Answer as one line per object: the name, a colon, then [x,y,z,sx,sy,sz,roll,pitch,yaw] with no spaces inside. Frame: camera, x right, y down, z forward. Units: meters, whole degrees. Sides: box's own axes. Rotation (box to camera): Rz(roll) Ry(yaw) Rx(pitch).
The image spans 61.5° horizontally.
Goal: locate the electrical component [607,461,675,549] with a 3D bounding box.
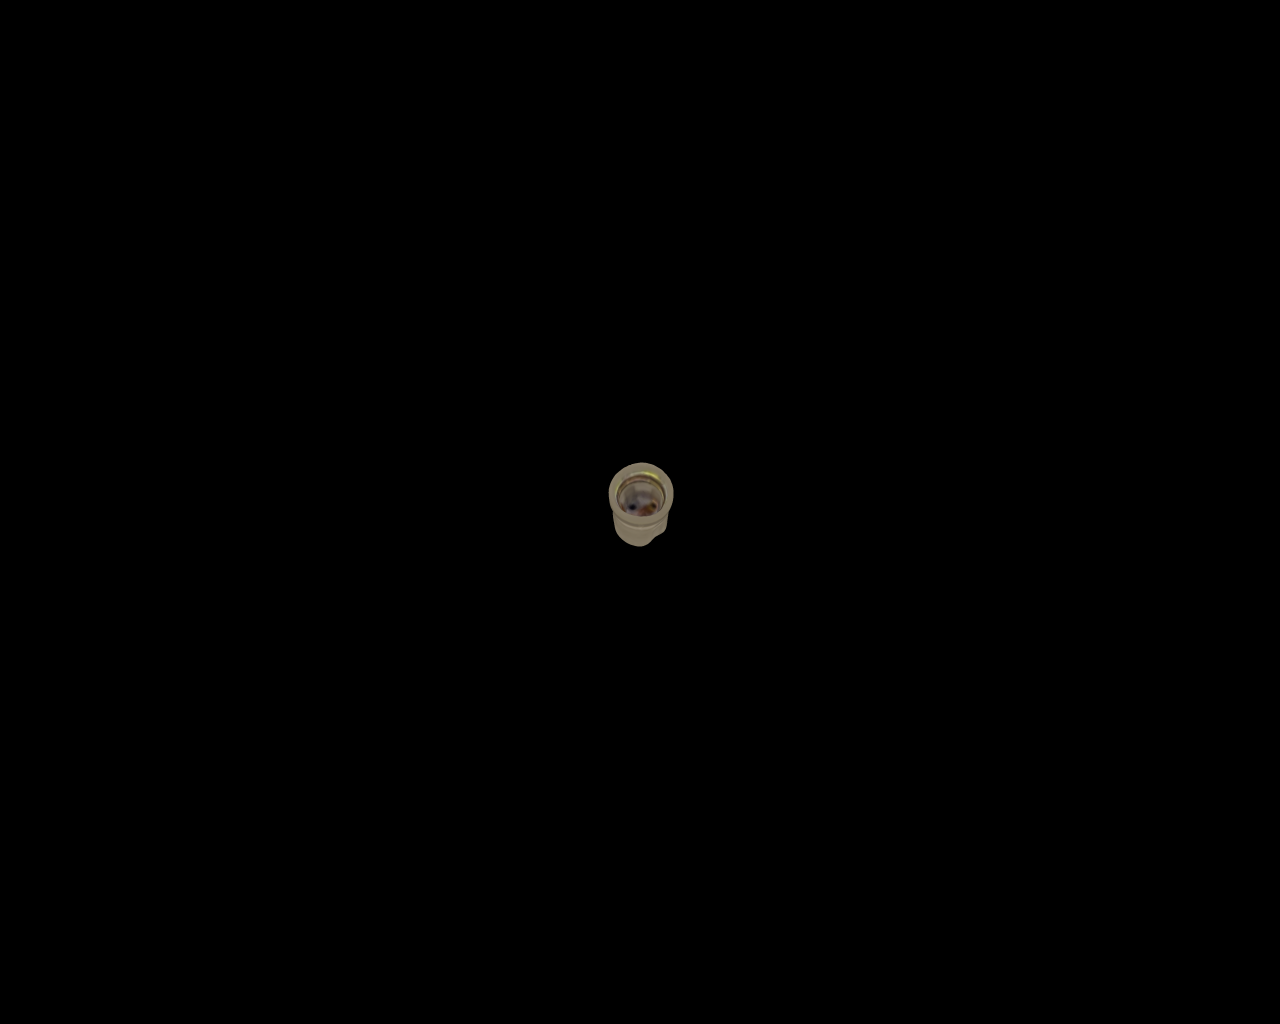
electrical component: [0.001,-0.003,0.650,0.040,0.040,0.046,0,-28,0]
